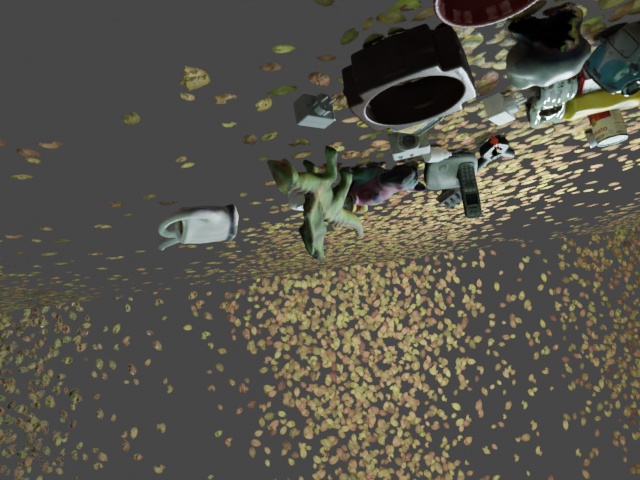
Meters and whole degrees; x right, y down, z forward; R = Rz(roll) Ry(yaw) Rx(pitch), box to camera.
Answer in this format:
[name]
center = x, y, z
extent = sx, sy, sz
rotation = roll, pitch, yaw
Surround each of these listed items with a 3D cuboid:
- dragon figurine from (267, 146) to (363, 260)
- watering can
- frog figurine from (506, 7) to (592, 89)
[dragon figurine]
center = 0.004, -0.062, 1.228
extent = 0.122, 0.248, 0.403
rotation = -7, 137, 33
[watering can]
center = -0.366, -0.034, 1.523
extent = 0.225, 0.105, 0.343
rotation = -4, 166, -24
[frog figurine]
center = 0.381, -0.298, 0.872
extent = 0.137, 0.125, 0.157
rotation = -30, 153, 2
